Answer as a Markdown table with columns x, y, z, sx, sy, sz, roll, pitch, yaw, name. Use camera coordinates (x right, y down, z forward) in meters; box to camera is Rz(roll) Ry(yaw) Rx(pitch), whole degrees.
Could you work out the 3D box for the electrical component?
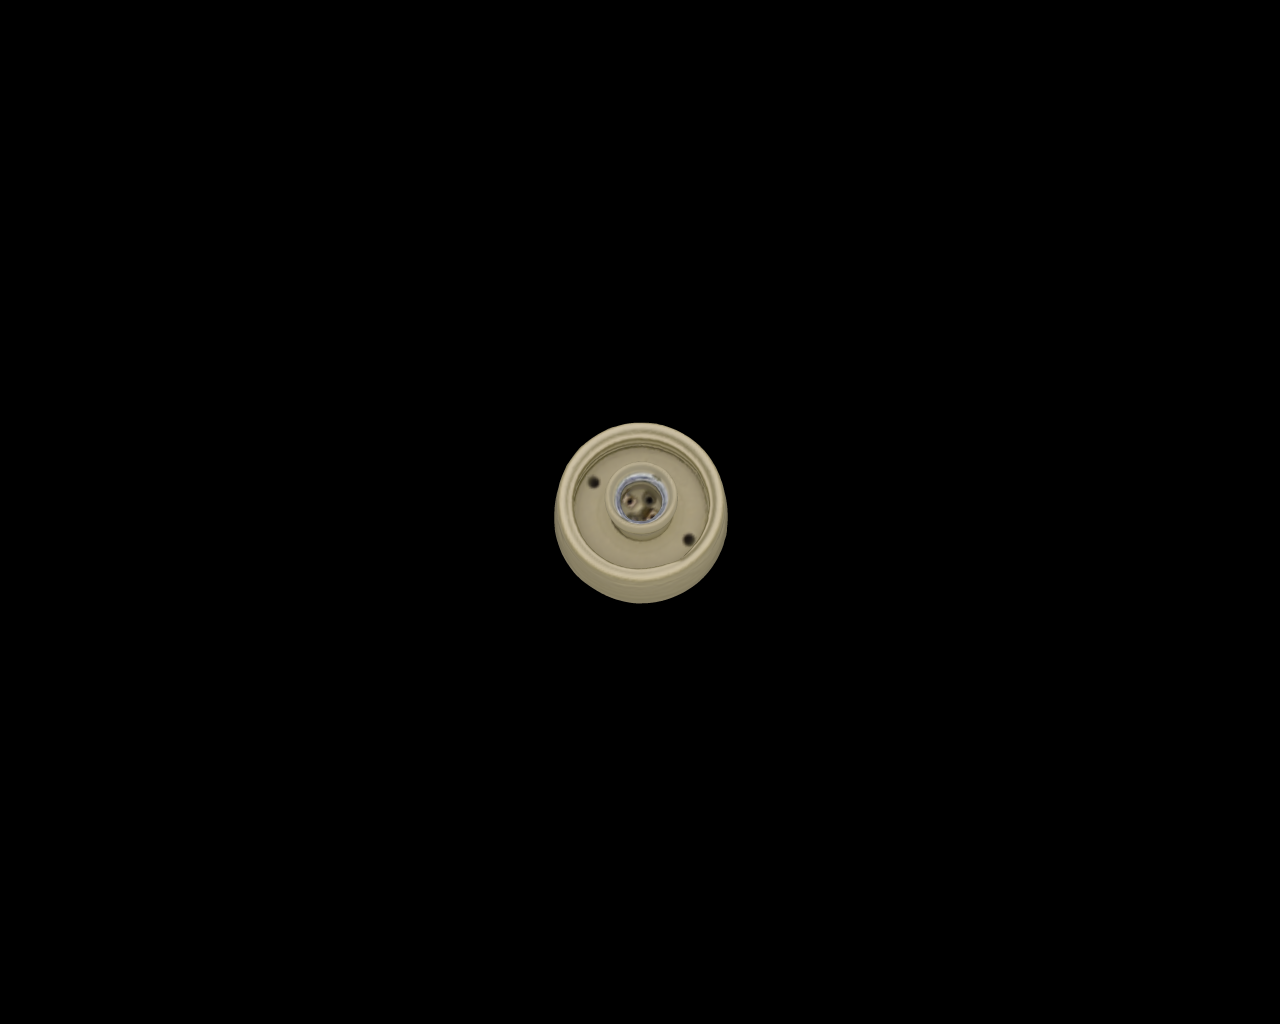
| x | y | z | sx | sy | sz | roll | pitch | yaw | name |
| --- | --- | --- | --- | --- | --- | --- | --- | --- | --- |
| 0.001 | -0.003 | 0.650 | 0.108 | 0.108 | 0.060 | 0 | -15 | 0 | electrical component |
